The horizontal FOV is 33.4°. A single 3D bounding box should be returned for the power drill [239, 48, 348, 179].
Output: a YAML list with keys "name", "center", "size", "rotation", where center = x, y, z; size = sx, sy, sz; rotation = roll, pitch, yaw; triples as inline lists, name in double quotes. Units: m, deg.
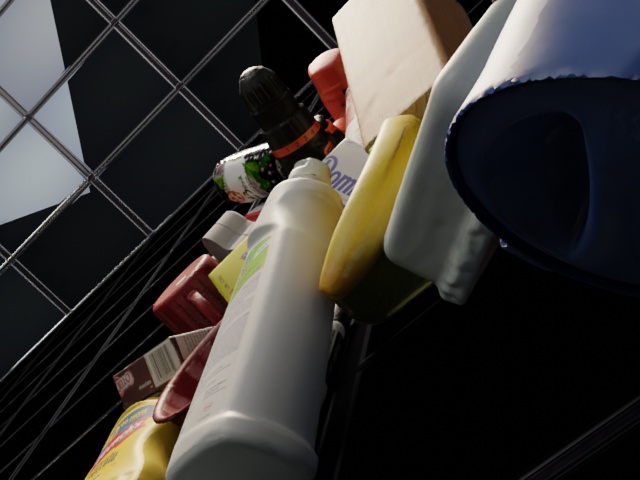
- name: "power drill"
  center: [0.001, -0.121, 1.063]
  size: [0.057, 0.184, 0.187]
  rotation: [-23, 23, 30]

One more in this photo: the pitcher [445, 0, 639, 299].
- name: "pitcher"
  center: [0.148, -0.102, 0.436]
  size: [0.149, 0.145, 0.242]
  rotation: [4, 57, 37]

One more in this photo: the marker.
- name: "marker"
  center: [0.004, 0.078, 0.743]
  size: [0.020, 0.020, 0.121]
  rotation: [-41, 12, 25]

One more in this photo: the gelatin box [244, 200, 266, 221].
- name: "gelatin box"
  center: [-0.026, -0.034, 1.096]
  size: [0.073, 0.030, 0.089]
  rotation: [-14, 16, 35]

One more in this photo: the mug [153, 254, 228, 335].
- name: "mug"
  center: [-0.112, 0.070, 1.065]
  size: [0.093, 0.081, 0.117]
  rotation: [-46, 10, -3]

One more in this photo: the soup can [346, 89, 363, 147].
- name: "soup can"
  center: [0.057, -0.100, 1.008]
  size: [0.069, 0.068, 0.102]
  rotation: [-37, 37, 39]

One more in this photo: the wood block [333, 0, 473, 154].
- name: "wood block"
  center: [0.082, -0.138, 0.880]
  size: [0.090, 0.090, 0.206]
  rotation: [-41, 33, 23]

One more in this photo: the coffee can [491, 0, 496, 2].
- name: "coffee can"
  center: [0.234, -0.289, 1.045]
  size: [0.102, 0.103, 0.140]
  rotation: [-50, 11, -24]

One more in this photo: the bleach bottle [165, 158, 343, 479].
- name: "bleach bottle"
  center: [-0.025, 0.042, 0.678]
  size: [0.103, 0.068, 0.250]
  rotation: [-42, 26, 46]

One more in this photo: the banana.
- name: "banana"
  center: [0.042, -0.035, 0.696]
  size: [0.197, 0.037, 0.070]
  rotation: [-65, 0, -56]

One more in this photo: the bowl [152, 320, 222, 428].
- name: "bowl"
  center: [-0.051, 0.093, 0.805]
  size: [0.162, 0.055, 0.162]
  rotation: [-44, 10, 9]

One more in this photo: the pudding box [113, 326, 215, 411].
- name: "pudding box"
  center: [-0.118, 0.111, 0.948]
  size: [0.089, 0.039, 0.114]
  rotation: [-12, -14, -42]

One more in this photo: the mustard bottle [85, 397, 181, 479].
- name: "mustard bottle"
  center: [-0.144, 0.177, 0.840]
  size: [0.096, 0.058, 0.191]
  rotation: [-42, 10, 18]

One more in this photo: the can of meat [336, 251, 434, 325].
- name: "can of meat"
  center: [0.055, 0.002, 0.740]
  size: [0.102, 0.057, 0.084]
  rotation: [-41, 13, 26]

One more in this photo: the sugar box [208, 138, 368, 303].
- name: "sugar box"
  center: [-0.006, 0.001, 0.914]
  size: [0.176, 0.048, 0.093]
  rotation: [-47, 45, 3]
